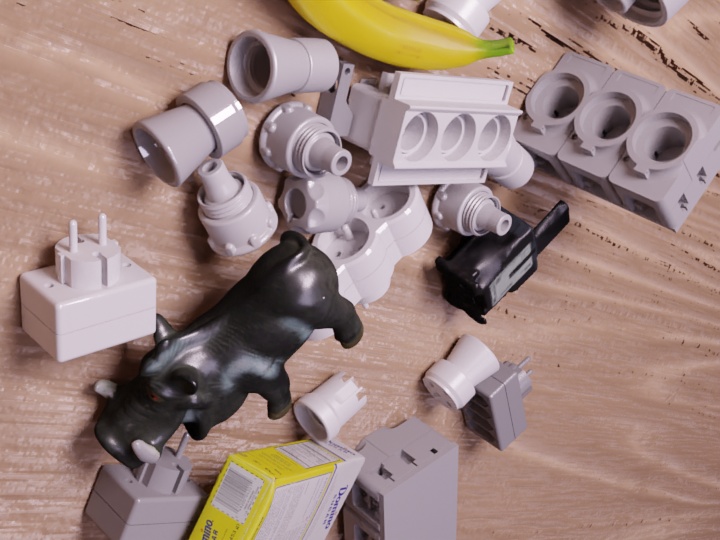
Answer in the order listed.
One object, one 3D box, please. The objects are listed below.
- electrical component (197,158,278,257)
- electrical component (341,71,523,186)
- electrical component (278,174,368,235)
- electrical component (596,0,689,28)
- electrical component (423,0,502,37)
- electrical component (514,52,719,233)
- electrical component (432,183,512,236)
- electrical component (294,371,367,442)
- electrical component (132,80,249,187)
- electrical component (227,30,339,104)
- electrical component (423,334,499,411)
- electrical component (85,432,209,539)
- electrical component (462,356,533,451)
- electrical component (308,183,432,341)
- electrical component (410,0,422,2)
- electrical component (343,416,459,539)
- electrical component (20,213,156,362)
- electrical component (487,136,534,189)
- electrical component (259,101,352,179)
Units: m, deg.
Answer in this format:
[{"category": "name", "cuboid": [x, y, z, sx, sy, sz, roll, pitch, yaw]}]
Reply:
[{"category": "electrical component", "cuboid": [-0.083, -0.043, 0.684, 0.048, 0.048, 0.062, -42, 135, -19]}, {"category": "electrical component", "cuboid": [0.050, -0.104, 0.771, 0.121, 0.063, 0.078, -6, 118, -44]}, {"category": "electrical component", "cuboid": [-0.022, -0.048, 0.747, 0.062, 0.043, 0.043, -8, 119, -45]}, {"category": "electrical component", "cuboid": [0.206, -0.232, 0.824, 0.060, 0.108, 0.108, -50, 140, -1]}, {"category": "electrical component", "cuboid": [0.077, -0.192, 0.758, 0.055, 0.045, 0.045, -54, 141, -6]}, {"category": "electrical component", "cuboid": [0.208, -0.108, 0.866, 0.089, 0.150, 0.062, -55, 142, -5]}, {"category": "electrical component", "cuboid": [0.091, -0.047, 0.851, 0.048, 0.062, 0.048, -26, 131, -35]}, {"category": "electrical component", "cuboid": [-0.023, 0.107, 0.848, 0.046, 0.040, 0.040, -38, 137, -31]}, {"category": "electrical component", "cuboid": [-0.101, -0.082, 0.642, 0.055, 0.045, 0.045, -38, 136, -24]}, {"category": "electrical component", "cuboid": [-0.045, -0.128, 0.675, 0.065, 0.044, 0.044, -13, 123, -47]}, {"category": "electrical component", "cuboid": [0.089, 0.091, 0.950, 0.055, 0.045, 0.045, -44, 138, -17]}, {"category": "electrical component", "cuboid": [-0.140, 0.146, 0.742, 0.066, 0.047, 0.076, 12, 105, -49]}, {"category": "electrical component", "cuboid": [0.136, 0.111, 1.010, 0.076, 0.047, 0.083, -39, 137, -23]}, {"category": "electrical component", "cuboid": [0.000, 0.000, 0.793, 0.138, 0.052, 0.073, -45, 139, -16]}, {"category": "electrical component", "cuboid": [0.027, -0.224, 0.687, 0.079, 0.043, 0.077, 21, 98, -50]}, {"category": "electrical component", "cuboid": [0.034, 0.216, 0.957, 0.089, 0.062, 0.150, -28, 131, -33]}, {"category": "electrical component", "cuboid": [-0.160, 0.004, 0.632, 0.066, 0.047, 0.076, -18, 125, -39]}, {"category": "electrical component", "cuboid": [0.113, -0.091, 0.865, 0.044, 0.044, 0.065, -60, 146, 1]}, {"category": "electrical component", "cuboid": [-0.032, -0.080, 0.701, 0.048, 0.062, 0.048, -25, 130, -34]}]
